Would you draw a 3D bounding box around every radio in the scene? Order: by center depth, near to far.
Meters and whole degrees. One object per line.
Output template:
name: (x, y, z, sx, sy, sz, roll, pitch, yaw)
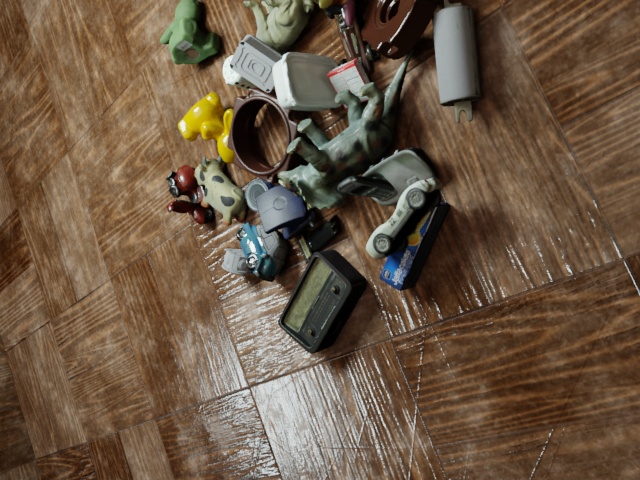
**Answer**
radio: (0.005, 0.148, 1.267, 0.131, 0.073, 0.229, 41, 119, 27)

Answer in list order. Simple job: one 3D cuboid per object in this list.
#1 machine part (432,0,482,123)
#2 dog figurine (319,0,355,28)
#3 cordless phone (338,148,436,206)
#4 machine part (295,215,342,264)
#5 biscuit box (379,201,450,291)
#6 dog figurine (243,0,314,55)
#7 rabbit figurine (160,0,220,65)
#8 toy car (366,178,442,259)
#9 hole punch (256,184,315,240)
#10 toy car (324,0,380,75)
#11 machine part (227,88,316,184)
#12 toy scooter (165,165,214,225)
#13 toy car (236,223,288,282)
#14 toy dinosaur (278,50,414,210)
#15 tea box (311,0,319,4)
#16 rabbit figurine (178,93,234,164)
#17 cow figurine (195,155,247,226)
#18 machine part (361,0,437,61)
machine part: (0.256, -0.342, 1.009, 0.079, 0.079, 0.243, -5, 94, 38)
dog figurine: (0.075, -0.540, 1.055, 0.192, 0.108, 0.219, 12, 84, 56)
cordless phone: (0.129, -0.129, 1.068, 0.147, 0.184, 0.088, -27, 75, 37)
machine part: (-0.003, -0.004, 1.277, 0.139, 0.039, 0.084, -40, 64, 36)
biscuit box: (0.194, 0.006, 1.111, 0.059, 0.063, 0.202, 32, 114, 31)
dog figurine: (-0.087, -0.461, 1.257, 0.173, 0.121, 0.190, 13, 118, 39)
rabbit figurine: (-0.350, -0.561, 1.443, 0.159, 0.121, 0.170, -25, 62, 44)
toy car: (0.164, -0.041, 1.041, 0.056, 0.073, 0.201, 48, 121, 25)
hole punch: (-0.085, -0.074, 1.285, 0.116, 0.092, 0.142, -38, 55, 32)
toy car: (0.065, -0.450, 1.159, 0.089, 0.053, 0.202, -16, 85, 35)
machine part: (-0.121, -0.251, 1.289, 0.202, 0.087, 0.200, 29, 117, 24)
toy scooter: (-0.376, -0.125, 1.484, 0.075, 0.135, 0.184, -32, 75, 37)
toy car: (-0.135, 0.019, 1.350, 0.103, 0.109, 0.162, -30, 64, 13)
toy dinosaur: (0.071, -0.203, 1.138, 0.405, 0.192, 0.131, -32, 31, 17)
tea box: (-0.036, -0.603, 1.184, 0.170, 0.068, 0.098, 54, 124, 33)
rabbit figurine: (-0.254, -0.286, 1.403, 0.162, 0.122, 0.173, -34, 89, 26)
cow figurine: (-0.269, -0.141, 1.433, 0.195, 0.085, 0.127, 40, 124, 29)
machine part: (0.151, -0.446, 1.051, 0.179, 0.056, 0.179, -26, 58, 52)
